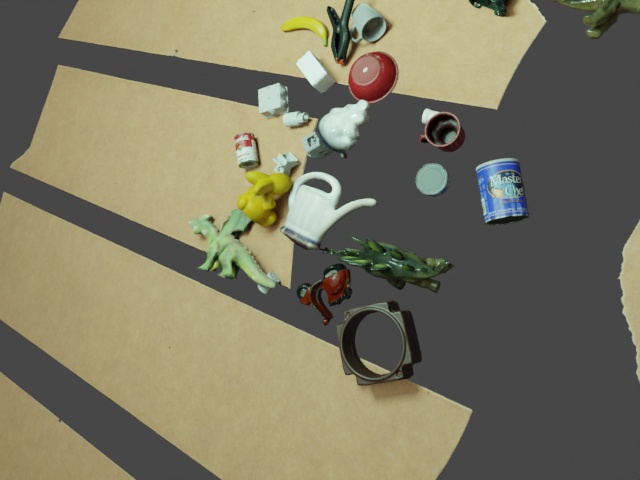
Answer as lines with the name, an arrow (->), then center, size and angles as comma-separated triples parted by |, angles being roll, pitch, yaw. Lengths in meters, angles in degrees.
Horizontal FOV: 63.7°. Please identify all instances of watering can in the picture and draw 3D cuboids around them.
watering can -> 0.004, -0.074, 1.461 | 0.351, 0.103, 0.224 | 28, 95, 49

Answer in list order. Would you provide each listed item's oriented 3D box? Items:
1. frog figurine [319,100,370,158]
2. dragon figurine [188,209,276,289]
frog figurine -> 0.077, -0.334, 1.479 | 0.157, 0.122, 0.140 | -46, 44, 28
dragon figurine -> -0.266, 0.003, 1.624 | 0.411, 0.121, 0.245 | 11, 79, 30
